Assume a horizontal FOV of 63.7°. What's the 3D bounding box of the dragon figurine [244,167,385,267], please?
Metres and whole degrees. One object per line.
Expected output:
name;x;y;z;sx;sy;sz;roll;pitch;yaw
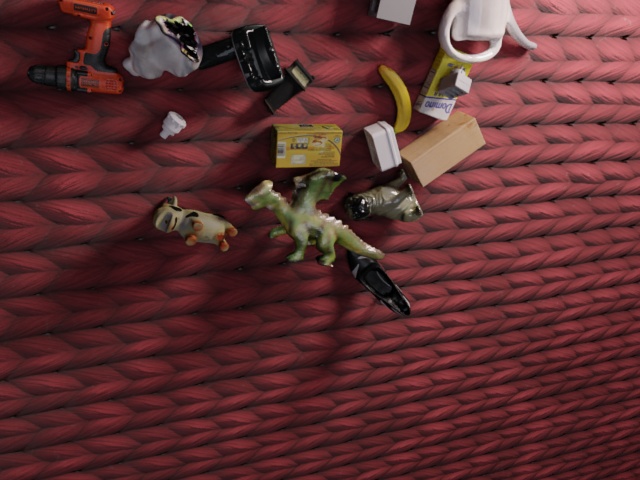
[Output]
dragon figurine;0.004;-0.067;1.328;0.410;0.238;0.125;5;30;-16

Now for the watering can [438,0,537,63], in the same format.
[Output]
watering can;0.427;-0.560;1.279;0.350;0.220;0.105;-15;27;-29

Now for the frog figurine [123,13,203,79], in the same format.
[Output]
frog figurine;-0.336;-0.401;1.103;0.158;0.125;0.136;-23;-43;36
